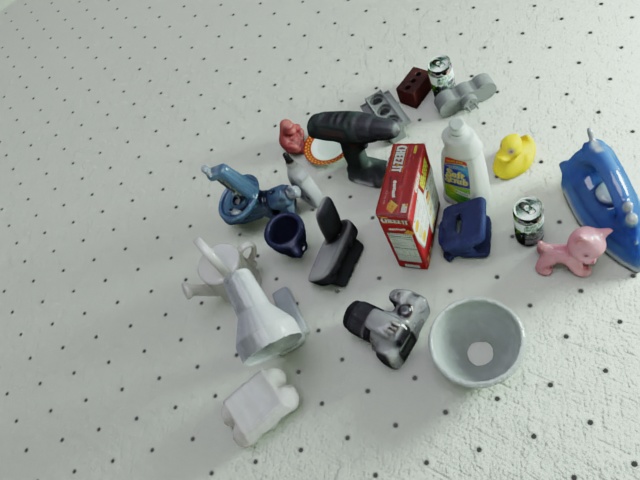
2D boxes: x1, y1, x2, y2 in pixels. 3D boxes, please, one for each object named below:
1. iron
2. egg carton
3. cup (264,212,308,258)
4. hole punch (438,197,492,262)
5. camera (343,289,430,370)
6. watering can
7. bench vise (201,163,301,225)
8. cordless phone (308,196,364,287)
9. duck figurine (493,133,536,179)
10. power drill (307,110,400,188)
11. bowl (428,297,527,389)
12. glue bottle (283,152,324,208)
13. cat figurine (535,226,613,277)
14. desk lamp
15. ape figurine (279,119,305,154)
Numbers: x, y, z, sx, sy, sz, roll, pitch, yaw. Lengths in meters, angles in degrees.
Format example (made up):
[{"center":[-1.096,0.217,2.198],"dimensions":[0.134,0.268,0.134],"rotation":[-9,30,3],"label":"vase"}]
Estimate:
[{"center":[0.532,-0.079,1.043],"dimensions":[0.118,0.142,0.258],"rotation":[-19,57,10],"label":"iron"},{"center":[-0.116,0.321,1.106],"dimensions":[0.150,0.070,0.107],"rotation":[-41,56,-5],"label":"egg carton"},{"center":[-0.058,0.008,1.248],"dimensions":[0.091,0.095,0.117],"rotation":[-34,55,0],"label":"cup"},{"center":[0.285,-0.022,1.135],"dimensions":[0.101,0.091,0.108],"rotation":[-2,61,20],"label":"hole punch"},{"center":[0.119,0.151,1.094],"dimensions":[0.136,0.101,0.143],"rotation":[23,72,30],"label":"camera"},{"center":[-0.213,0.063,1.215],"dimensions":[0.100,0.194,0.173],"rotation":[21,71,30],"label":"watering can"},{"center":[-0.156,-0.118,1.281],"dimensions":[0.207,0.220,0.121],"rotation":[-22,56,8],"label":"bench vise"},{"center":[0.011,0.004,1.168],"dimensions":[0.093,0.185,0.148],"rotation":[11,66,26],"label":"cordless phone"},{"center":[0.401,-0.188,1.188],"dimensions":[0.104,0.086,0.077],"rotation":[-44,56,-7],"label":"duck figurine"},{"center":[0.089,-0.205,1.243],"dimensions":[0.228,0.209,0.076],"rotation":[17,69,28],"label":"power drill"},{"center":[0.282,0.191,1.024],"dimensions":[0.167,0.075,0.167],"rotation":[-9,59,16],"label":"bowl"},{"center":[-0.046,-0.141,1.280],"dimensions":[0.078,0.173,0.037],"rotation":[36,79,33],"label":"glue bottle"},{"center":[0.455,0.014,1.033],"dimensions":[0.127,0.118,0.067],"rotation":[-1,62,21],"label":"cat figurine"},{"center":[-0.106,0.155,1.109],"dimensions":[0.118,0.214,0.202],"rotation":[-31,55,2],"label":"desk lamp"},{"center":[-0.072,-0.260,1.408],"dimensions":[0.076,0.092,0.078],"rotation":[18,69,29],"label":"ape figurine"}]
